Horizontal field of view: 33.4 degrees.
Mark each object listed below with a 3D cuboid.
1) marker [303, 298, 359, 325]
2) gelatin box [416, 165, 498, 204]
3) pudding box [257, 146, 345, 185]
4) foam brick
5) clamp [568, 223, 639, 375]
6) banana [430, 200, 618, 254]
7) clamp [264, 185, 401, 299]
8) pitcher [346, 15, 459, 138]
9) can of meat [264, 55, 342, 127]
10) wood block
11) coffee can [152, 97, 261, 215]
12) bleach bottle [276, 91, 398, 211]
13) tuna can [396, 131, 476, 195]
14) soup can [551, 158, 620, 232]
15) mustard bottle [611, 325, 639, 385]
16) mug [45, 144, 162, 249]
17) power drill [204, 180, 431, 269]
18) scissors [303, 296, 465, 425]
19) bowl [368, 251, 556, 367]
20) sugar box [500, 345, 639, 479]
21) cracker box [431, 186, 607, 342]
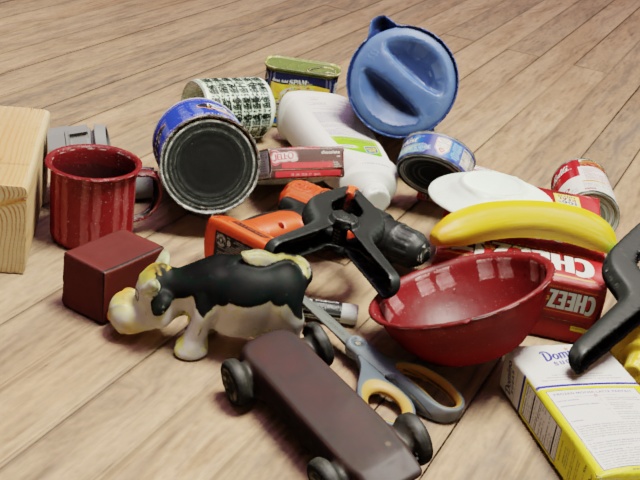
[{"bbox_3d":[-0.026,0.060,0.970,0.121,0.020,0.020,8,25,0],"label":"marker"},{"bbox_3d":[0.167,-0.065,1.275,0.073,0.030,0.089,19,30,24],"label":"gelatin box"},{"bbox_3d":[-0.034,-0.084,1.196,0.089,0.039,0.114,-2,-1,-23],"label":"pudding box"},{"bbox_3d":[-0.183,0.031,0.946,0.051,0.053,0.078,22,28,27],"label":"foam brick"},{"bbox_3d":[0.302,0.056,0.914,0.164,0.036,0.209,13,39,9],"label":"clamp"},{"bbox_3d":[0.195,-0.012,1.001,0.197,0.037,0.069,4,27,-9],"label":"banana"},{"bbox_3d":[0.009,-0.007,0.973,0.120,0.039,0.171,17,24,-10],"label":"clamp"},{"bbox_3d":[0.108,-0.188,1.368,0.145,0.149,0.242,22,7,2],"label":"pitcher"},{"bbox_3d":[-0.027,-0.194,1.423,0.102,0.084,0.057,9,25,1],"label":"can of meat"},{"bbox_3d":[-0.321,-0.057,1.045,0.090,0.090,0.206,5,25,-10],"label":"wood block"},{"bbox_3d":[-0.123,-0.092,1.129,0.102,0.103,0.140,2,14,-12],"label":"coffee can"},{"bbox_3d":[0.024,-0.102,1.274,0.102,0.068,0.251,1,28,-17],"label":"bleach bottle"},{"bbox_3d":[0.130,-0.084,1.200,0.086,0.086,0.033,15,63,13],"label":"tuna can"},{"bbox_3d":[0.305,-0.045,1.231,0.068,0.068,0.102,9,26,2],"label":"soup can"},{"bbox_3d":[0.317,0.086,0.972,0.096,0.058,0.191,24,30,27],"label":"mustard bottle"},{"bbox_3d":[-0.213,-0.042,1.054,0.117,0.081,0.093,-7,29,-28],"label":"mug"},{"bbox_3d":[-0.007,0.001,1.058,0.185,0.057,0.187,22,26,34],"label":"power drill"},{"bbox_3d":[0.025,0.101,0.888,0.202,0.016,0.096,28,35,28],"label":"scissors"},{"bbox_3d":[0.125,0.064,0.908,0.162,0.055,0.162,-15,15,4],"label":"bowl"},{"bbox_3d":[0.217,0.144,0.837,0.093,0.048,0.176,0,24,-14],"label":"sugar box"},{"bbox_3d":[0.199,0.010,1.078,0.164,0.072,0.213,11,26,7],"label":"cracker box"}]
